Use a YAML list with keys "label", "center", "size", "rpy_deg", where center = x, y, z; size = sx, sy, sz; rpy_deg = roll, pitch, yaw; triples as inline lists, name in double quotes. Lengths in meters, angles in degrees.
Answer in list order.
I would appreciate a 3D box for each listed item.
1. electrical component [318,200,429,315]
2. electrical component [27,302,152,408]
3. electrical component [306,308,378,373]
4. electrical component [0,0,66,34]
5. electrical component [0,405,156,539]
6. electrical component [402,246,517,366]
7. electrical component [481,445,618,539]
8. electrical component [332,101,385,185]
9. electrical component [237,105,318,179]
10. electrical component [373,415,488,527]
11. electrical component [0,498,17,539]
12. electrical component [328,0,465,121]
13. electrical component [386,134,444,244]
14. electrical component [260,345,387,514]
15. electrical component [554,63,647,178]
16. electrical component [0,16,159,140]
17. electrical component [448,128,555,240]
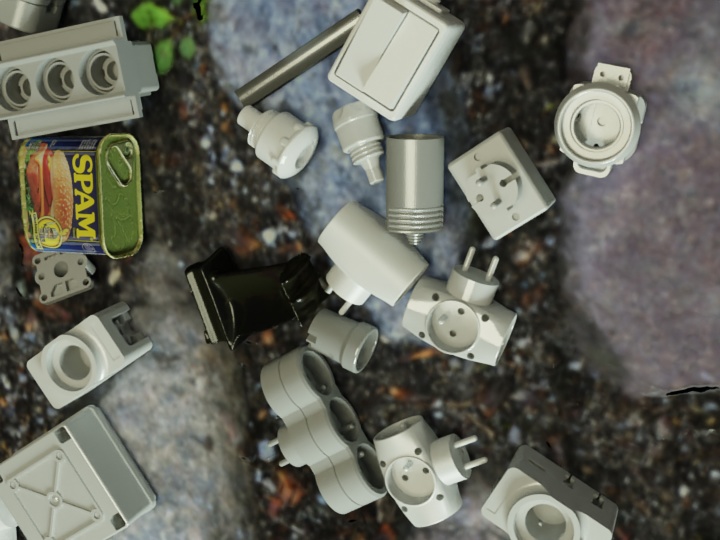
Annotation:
- label: "electrical component"
  center: [0.000, 0.000, 0.835]
  size: [0.077, 0.043, 0.079]
  rpy_deg: [41, 112, 6]
- label: "electrical component"
  center: [-0.235, 0.074, 0.927]
  size: [0.089, 0.056, 0.050]
  rpy_deg: [-33, 90, 23]
- label: "electrical component"
  center: [-0.014, 0.055, 0.856]
  size: [0.046, 0.040, 0.040]
  rpy_deg: [24, 109, 18]
- label: "electrical component"
  center: [-0.287, -0.238, 0.874]
  size: [0.095, 0.054, 0.059]
  rpy_deg: [27, 109, 11]
- label: "electrical component"
  center: [-0.258, 0.194, 0.963]
  size: [0.109, 0.056, 0.108]
  rpy_deg: [-32, 91, 23]
- label: "electrical component"
  center: [0.081, 0.022, 0.812]
  size: [0.077, 0.044, 0.079]
  rpy_deg: [23, 108, 13]
- label: "electrical component"
  center: [0.145, 0.185, 0.821]
  size: [0.089, 0.056, 0.050]
  rpy_deg: [33, 111, 9]
- label: "electrical component"
  center: [0.003, -0.095, 0.813]
  size: [0.035, 0.035, 0.061]
  rpy_deg: [-21, 85, 22]
- label: "electrical component"
  center: [-0.067, -0.104, 0.834]
  size: [0.062, 0.048, 0.048]
  rpy_deg: [36, 111, 15]
- label: "electrical component"
  center: [0.061, 0.153, 0.849]
  size: [0.079, 0.044, 0.077]
  rpy_deg: [-24, 94, 22]
- label: "electrical component"
  center: [-0.342, 0.226, 1.006]
  size: [0.079, 0.043, 0.077]
  rpy_deg: [-16, 97, 22]
- label: "electrical component"
  center: [0.029, -0.164, 0.777]
  size: [0.062, 0.061, 0.096]
  rpy_deg: [34, 111, 9]
- label: "electrical component"
  center: [0.041, -0.060, 0.807]
  size: [0.043, 0.043, 0.081]
  rpy_deg: [4, 104, 18]
- label: "electrical component"
  center: [-0.042, 0.136, 0.876]
  size: [0.074, 0.052, 0.138]
  rpy_deg: [-29, 92, 23]
- label: "electrical component"
  center: [0.167, -0.102, 0.746]
  size: [0.058, 0.057, 0.078]
  rpy_deg: [15, 107, 16]
- label: "electrical component"
  center: [-0.230, -0.154, 0.868]
  size: [0.121, 0.063, 0.078]
  rpy_deg: [-6, 100, 20]
- label: "electrical component"
  center: [0.098, -0.059, 0.769]
  size: [0.047, 0.077, 0.065]
  rpy_deg: [-32, 91, 23]
